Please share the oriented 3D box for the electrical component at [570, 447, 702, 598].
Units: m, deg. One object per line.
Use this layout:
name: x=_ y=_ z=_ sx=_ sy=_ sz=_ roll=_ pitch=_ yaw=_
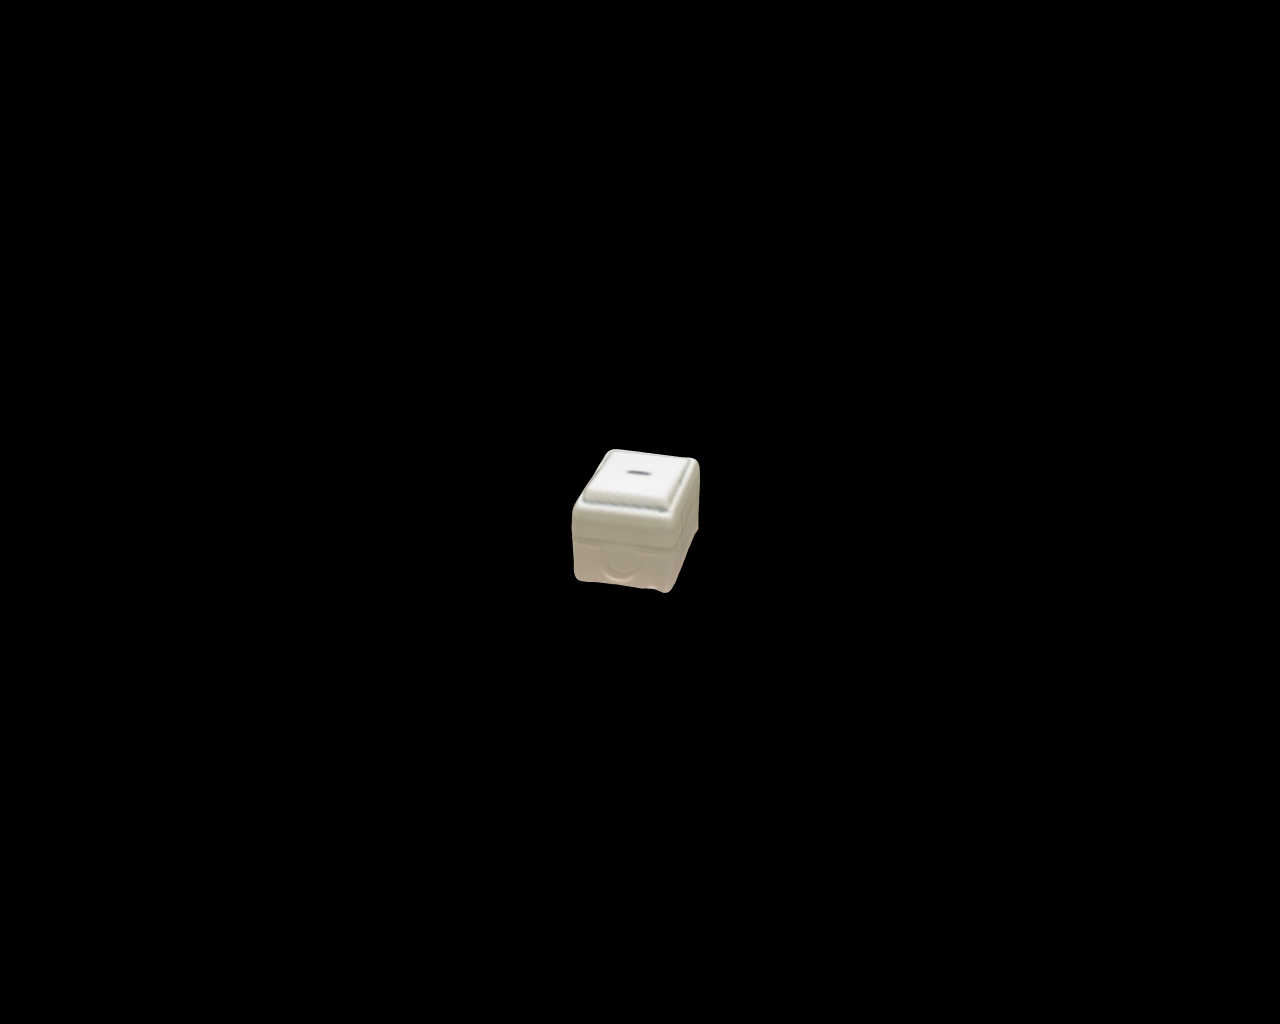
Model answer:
electrical component: x=0.001 y=-0.003 z=0.650 sx=0.062 sy=0.061 sz=0.096 roll=8 pitch=31 yaw=13
